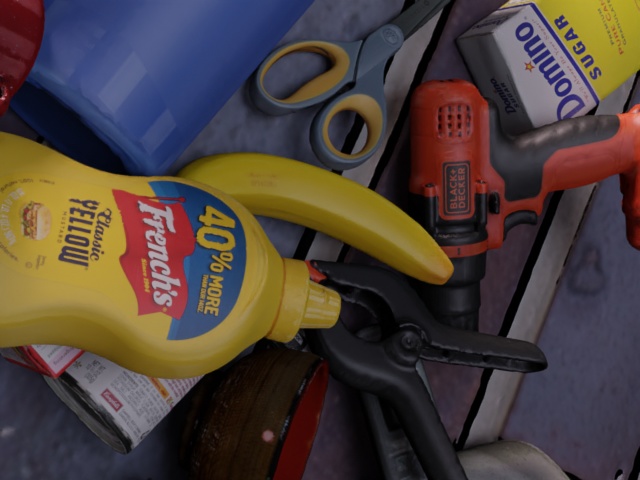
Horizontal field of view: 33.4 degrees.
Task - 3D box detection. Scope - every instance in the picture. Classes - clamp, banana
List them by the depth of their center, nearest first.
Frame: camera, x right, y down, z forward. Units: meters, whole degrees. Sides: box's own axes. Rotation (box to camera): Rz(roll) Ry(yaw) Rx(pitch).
[{"bbox_3d":[-0.009,-0.016,0.634,0.197,0.037,0.069,11,56,-27],"label":"banana"},{"bbox_3d":[0.059,0.065,0.656,0.171,0.039,0.120,46,54,3],"label":"clamp"}]

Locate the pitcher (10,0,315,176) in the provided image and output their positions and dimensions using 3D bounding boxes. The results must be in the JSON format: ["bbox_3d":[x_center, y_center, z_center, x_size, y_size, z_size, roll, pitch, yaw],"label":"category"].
[{"bbox_3d":[-0.070,-0.156,0.561,0.242,0.149,0.145,-54,132,-16],"label":"pitcher"}]

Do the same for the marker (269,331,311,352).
[{"bbox_3d":[-0.041,0.034,0.639,0.020,0.020,0.121,-48,114,-22],"label":"marker"}]

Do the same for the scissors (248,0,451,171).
[{"bbox_3d":[0.047,-0.108,0.680,0.201,0.016,0.096,-25,82,-30],"label":"scissors"}]

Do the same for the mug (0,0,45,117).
[{"bbox_3d":[-0.168,-0.092,0.454,0.093,0.117,0.081,-47,149,11],"label":"mug"}]

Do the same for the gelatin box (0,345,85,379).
[{"bbox_3d":[-0.126,0.028,0.553,0.089,0.073,0.030,-46,114,-23],"label":"gelatin box"}]

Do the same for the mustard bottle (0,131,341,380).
[{"bbox_3d":[-0.082,0.014,0.496,0.191,0.058,0.096,13,59,-17],"label":"mustard bottle"}]

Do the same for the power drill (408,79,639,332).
[{"bbox_3d":[0.149,-0.017,0.703,0.187,0.057,0.184,-5,104,-10],"label":"power drill"}]

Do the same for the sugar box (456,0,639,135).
[{"bbox_3d":[0.185,-0.148,0.763,0.176,0.048,0.093,-40,112,-27],"label":"sugar box"}]

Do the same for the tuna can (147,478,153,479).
[{"bbox_3d":[-0.073,0.171,0.585,0.033,0.086,0.086,-49,115,-20],"label":"tuna can"}]

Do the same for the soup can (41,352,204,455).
[{"bbox_3d":[-0.092,0.057,0.579,0.102,0.069,0.068,-45,114,-23],"label":"soup can"}]
